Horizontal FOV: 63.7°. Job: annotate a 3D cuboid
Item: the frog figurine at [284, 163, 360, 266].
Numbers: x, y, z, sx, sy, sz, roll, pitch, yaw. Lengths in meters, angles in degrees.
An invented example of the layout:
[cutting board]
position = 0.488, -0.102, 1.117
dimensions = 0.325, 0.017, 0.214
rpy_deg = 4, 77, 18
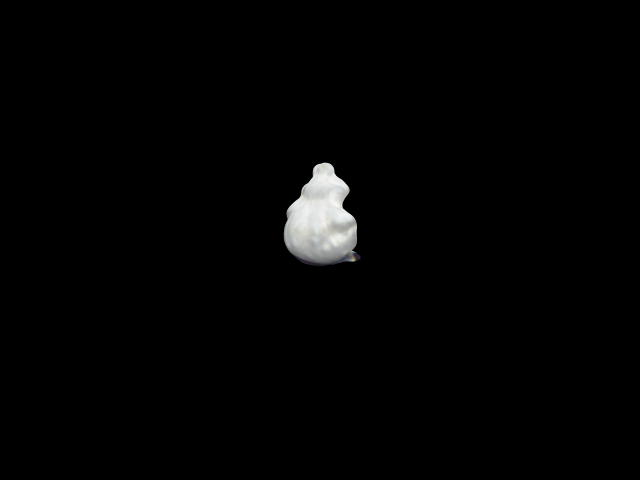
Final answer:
[frog figurine]
position = 0.003, -0.043, 0.850
dimensions = 0.123, 0.156, 0.139
rpy_deg = -16, 28, -33
